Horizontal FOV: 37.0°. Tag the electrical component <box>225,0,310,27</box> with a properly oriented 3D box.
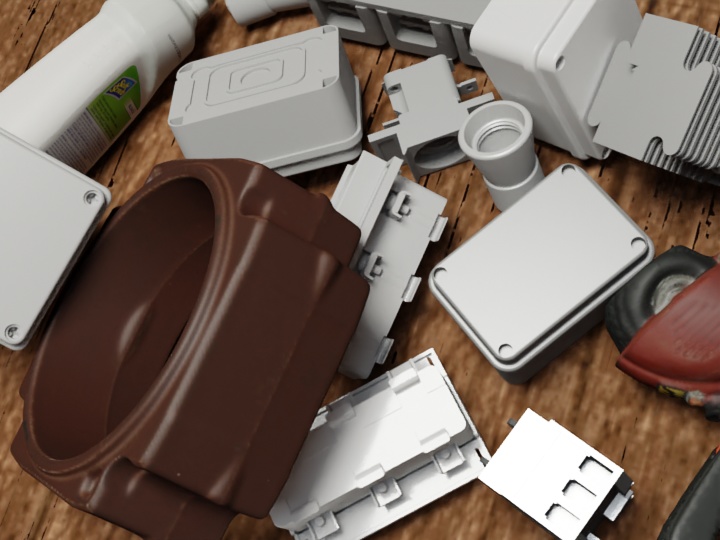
[{"bbox_3d":[-0.061,-0.193,0.740,0.065,0.044,0.044,-18,69,13],"label":"electrical component"}]

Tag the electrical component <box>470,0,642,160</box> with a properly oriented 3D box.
[{"bbox_3d":[0.123,-0.125,0.627,0.057,0.113,0.078,29,81,37],"label":"electrical component"}]

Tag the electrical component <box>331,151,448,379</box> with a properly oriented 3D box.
[{"bbox_3d":[0.000,0.000,0.644,0.063,0.079,0.121,26,79,-10],"label":"electrical component"}]

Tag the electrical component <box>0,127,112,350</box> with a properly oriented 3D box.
[{"bbox_3d":[-0.220,-0.025,0.635,0.109,0.056,0.108,30,85,-13],"label":"electrical component"}]

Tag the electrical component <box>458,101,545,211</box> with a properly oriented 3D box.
[{"bbox_3d":[0.089,-0.064,0.645,0.044,0.065,0.044,-13,52,17],"label":"electrical component"}]

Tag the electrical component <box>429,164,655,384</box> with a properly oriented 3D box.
[{"bbox_3d":[0.105,0.002,0.625,0.113,0.057,0.078,-39,68,-1],"label":"electrical component"}]

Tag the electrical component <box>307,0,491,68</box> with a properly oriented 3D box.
[{"bbox_3d":[0.050,-0.189,0.699,0.150,0.061,0.089,16,77,18],"label":"electrical component"}]

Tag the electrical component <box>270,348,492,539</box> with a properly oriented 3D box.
[{"bbox_3d":[0.004,0.104,0.613,0.121,0.063,0.078,-29,68,3],"label":"electrical component"}]

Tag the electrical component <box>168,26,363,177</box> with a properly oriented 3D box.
[{"bbox_3d":[-0.058,-0.101,0.685,0.113,0.057,0.078,-13,41,10],"label":"electrical component"}]

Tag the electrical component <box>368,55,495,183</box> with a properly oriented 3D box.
[{"bbox_3d":[0.045,-0.097,0.681,0.081,0.042,0.063,-18,65,7],"label":"electrical component"}]
